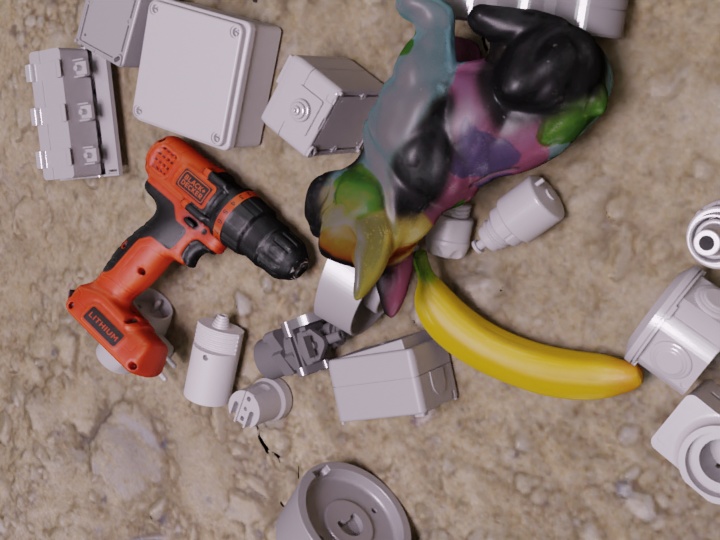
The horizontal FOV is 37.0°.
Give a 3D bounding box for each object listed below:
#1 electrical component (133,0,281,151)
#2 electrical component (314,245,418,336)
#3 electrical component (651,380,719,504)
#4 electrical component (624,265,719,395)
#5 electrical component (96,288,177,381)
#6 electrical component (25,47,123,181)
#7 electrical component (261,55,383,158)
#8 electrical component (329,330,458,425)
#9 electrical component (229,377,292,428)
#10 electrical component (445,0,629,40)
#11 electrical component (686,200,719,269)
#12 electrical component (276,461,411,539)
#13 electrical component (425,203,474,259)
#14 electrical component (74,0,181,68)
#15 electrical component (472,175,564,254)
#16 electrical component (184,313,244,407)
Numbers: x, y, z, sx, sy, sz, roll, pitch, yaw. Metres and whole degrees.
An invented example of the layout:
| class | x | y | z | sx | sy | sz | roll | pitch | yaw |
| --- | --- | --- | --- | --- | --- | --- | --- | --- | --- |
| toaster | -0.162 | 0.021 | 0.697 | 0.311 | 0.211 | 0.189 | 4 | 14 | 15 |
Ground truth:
| class | x | y | z | sx | sy | sz | roll | pitch | yaw |
| --- | --- | --- | --- | --- | --- | --- | --- | --- | --- |
| electrical component | -0.133 | -0.170 | 0.929 | 0.109 | 0.056 | 0.108 | 21 | 108 | 27 |
| electrical component | 0.000 | 0.000 | 0.853 | 0.064 | 0.099 | 0.099 | 35 | 114 | 16 |
| electrical component | 0.253 | 0.126 | 0.738 | 0.089 | 0.056 | 0.050 | 41 | 116 | 20 |
| electrical component | 0.221 | 0.041 | 0.732 | 0.051 | 0.080 | 0.080 | 38 | 115 | 16 |
| electrical component | -0.203 | 0.070 | 1.018 | 0.079 | 0.043 | 0.077 | 46 | 118 | 17 |
| electrical component | -0.270 | -0.146 | 1.013 | 0.079 | 0.063 | 0.121 | -2 | 97 | 32 |
| electrical component | -0.032 | -0.131 | 0.849 | 0.061 | 0.096 | 0.061 | 41 | 116 | 20 |
| electrical component | 0.020 | 0.086 | 0.872 | 0.096 | 0.062 | 0.061 | -11 | 92 | 32 |
| electrical component | -0.089 | 0.118 | 0.954 | 0.040 | 0.046 | 0.040 | 6 | 101 | 31 |
| electrical component | 0.125 | -0.209 | 0.766 | 0.138 | 0.052 | 0.073 | 15 | 105 | 29 |
| electrical component | 0.240 | -0.021 | 0.719 | 0.048 | 0.062 | 0.048 | 6 | 101 | 31 |
| electrical component | -0.019 | 0.221 | 0.894 | 0.108 | 0.108 | 0.060 | 48 | 125 | 17 |
| electrical component | 0.072 | -0.041 | 0.836 | 0.035 | 0.035 | 0.061 | 18 | 105 | 28 |
| electrical component | -0.202 | -0.234 | 0.958 | 0.062 | 0.061 | 0.096 | 30 | 113 | 24 |
| electrical component | 0.116 | -0.038 | 0.806 | 0.078 | 0.040 | 0.040 | -38 | 78 | 31 |
| electrical component | -0.132 | 0.078 | 0.975 | 0.043 | 0.043 | 0.081 | 22 | 109 | 27 |
